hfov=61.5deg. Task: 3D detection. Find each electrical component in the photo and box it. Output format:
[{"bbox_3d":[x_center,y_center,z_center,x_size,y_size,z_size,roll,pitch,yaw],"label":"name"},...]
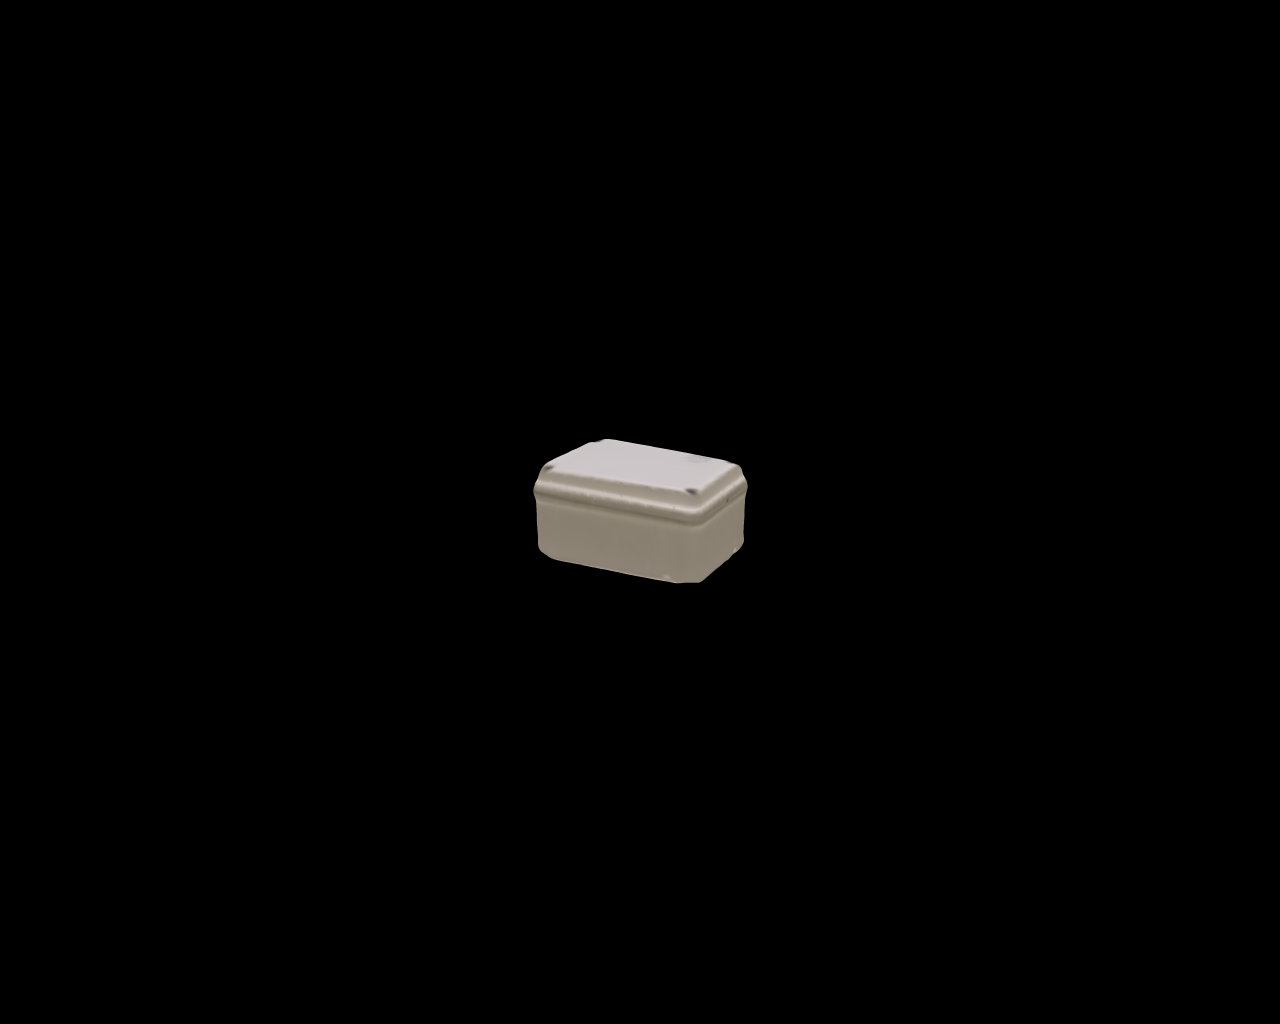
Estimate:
[{"bbox_3d":[0.001,-0.003,0.650,0.113,0.057,0.078,11,23,27],"label":"electrical component"}]
